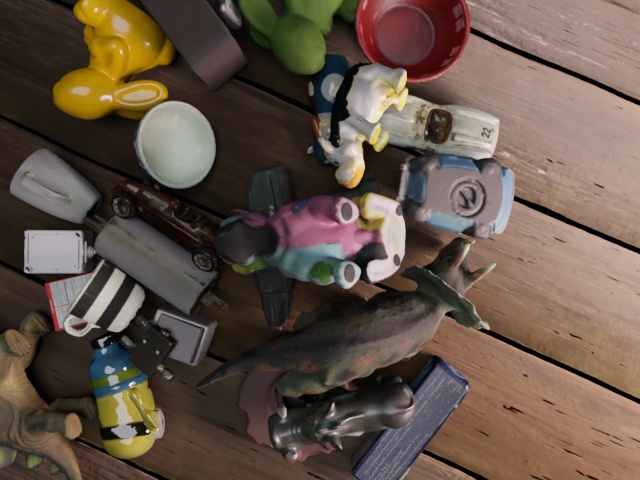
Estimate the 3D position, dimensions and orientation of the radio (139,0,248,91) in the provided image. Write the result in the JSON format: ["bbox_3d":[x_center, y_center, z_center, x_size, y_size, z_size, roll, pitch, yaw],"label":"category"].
[{"bbox_3d":[-0.199,-0.325,0.746,0.073,0.131,0.229,-36,89,3],"label":"radio"}]

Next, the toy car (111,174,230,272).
[{"bbox_3d":[-0.201,-0.032,0.764,0.202,0.089,0.053,34,128,3],"label":"toy car"}]

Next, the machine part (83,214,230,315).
[{"bbox_3d":[-0.233,0.033,0.775,0.243,0.079,0.079,33,91,2],"label":"machine part"}]

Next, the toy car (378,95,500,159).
[{"bbox_3d":[0.152,-0.162,0.767,0.202,0.056,0.073,12,91,2],"label":"toy car"}]

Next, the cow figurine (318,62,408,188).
[{"bbox_3d":[0.044,-0.156,0.716,0.098,0.068,0.167,26,84,19],"label":"cow figurine"}]

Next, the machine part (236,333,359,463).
[{"bbox_3d":[-0.032,0.225,0.776,0.179,0.056,0.179,0,89,3],"label":"machine part"}]

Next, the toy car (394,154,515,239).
[{"bbox_3d":[0.175,-0.062,0.742,0.162,0.103,0.109,7,92,-8],"label":"toy car"}]

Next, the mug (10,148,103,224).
[{"bbox_3d":[-0.374,-0.071,0.772,0.107,0.109,0.081,32,87,-12],"label":"mug"}]

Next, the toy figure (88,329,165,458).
[{"bbox_3d":[-0.286,0.221,0.775,0.089,0.082,0.180,-21,91,-4],"label":"toy figure"}]

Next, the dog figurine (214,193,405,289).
[{"bbox_3d":[-0.024,-0.001,0.688,0.219,0.191,0.108,0,95,39],"label":"dog figurine"}]

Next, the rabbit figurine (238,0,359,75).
[{"bbox_3d":[-0.029,-0.307,0.728,0.159,0.121,0.170,8,72,10],"label":"rabbit figurine"}]

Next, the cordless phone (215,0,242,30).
[{"bbox_3d":[-0.157,-0.383,0.721,0.089,0.146,0.184,-19,67,15],"label":"cordless phone"}]

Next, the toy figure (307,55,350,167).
[{"bbox_3d":[0.013,-0.184,0.774,0.064,0.058,0.154,3,91,20],"label":"toy figure"}]

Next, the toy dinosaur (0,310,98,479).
[{"bbox_3d":[-0.480,0.195,0.776,0.198,0.105,0.471,-35,84,6],"label":"toy dinosaur"}]

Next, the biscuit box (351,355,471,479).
[{"bbox_3d":[0.129,0.262,0.766,0.063,0.059,0.202,38,92,4],"label":"biscuit box"}]

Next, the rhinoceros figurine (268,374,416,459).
[{"bbox_3d":[0.029,0.229,0.691,0.190,0.112,0.073,-11,89,-2],"label":"rhinoceros figurine"}]

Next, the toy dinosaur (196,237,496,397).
[{"bbox_3d":[0.057,0.115,0.676,0.405,0.192,0.131,-20,75,-28],"label":"toy dinosaur"}]

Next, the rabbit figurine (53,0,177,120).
[{"bbox_3d":[-0.294,-0.235,0.760,0.162,0.122,0.173,37,71,-19],"label":"rabbit figurine"}]

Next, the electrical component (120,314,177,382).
[{"bbox_3d":[-0.230,0.151,0.744,0.094,0.021,0.063,38,93,10],"label":"electrical component"}]

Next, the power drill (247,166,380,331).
[{"bbox_3d":[-0.002,-0.002,0.770,0.207,0.086,0.232,-14,89,9],"label":"power drill"}]
